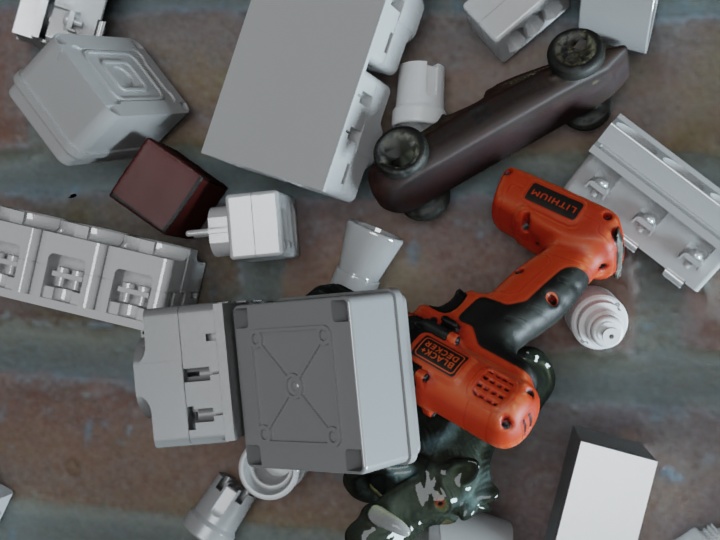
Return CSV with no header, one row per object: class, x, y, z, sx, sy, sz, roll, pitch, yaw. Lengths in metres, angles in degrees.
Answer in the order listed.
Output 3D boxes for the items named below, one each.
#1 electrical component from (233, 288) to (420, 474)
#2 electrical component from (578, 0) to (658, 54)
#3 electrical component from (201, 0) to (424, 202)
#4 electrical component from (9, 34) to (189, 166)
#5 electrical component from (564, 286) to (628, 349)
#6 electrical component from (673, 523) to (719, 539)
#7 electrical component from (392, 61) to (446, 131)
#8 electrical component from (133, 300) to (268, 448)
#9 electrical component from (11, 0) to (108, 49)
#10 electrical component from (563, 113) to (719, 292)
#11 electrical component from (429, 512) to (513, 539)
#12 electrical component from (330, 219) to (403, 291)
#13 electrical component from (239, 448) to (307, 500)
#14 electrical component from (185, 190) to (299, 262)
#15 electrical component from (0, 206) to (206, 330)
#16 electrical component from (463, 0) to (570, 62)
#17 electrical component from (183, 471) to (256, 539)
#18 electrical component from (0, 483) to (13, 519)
electrical component,-0.023,0.070,0.681,0.109,0.056,0.108,-6,89,43
electrical component,0.179,-0.209,0.748,0.060,0.108,0.108,11,91,14
electrical component,-0.029,-0.154,0.781,0.105,0.060,0.186,19,92,25
electrical component,-0.190,-0.124,0.788,0.057,0.113,0.078,-40,84,22
electrical component,0.170,0.037,0.761,0.040,0.078,0.040,0,102,1
electrical component,0.248,0.198,0.766,0.061,0.035,0.035,-35,85,3
electrical component,0.045,-0.127,0.797,0.040,0.040,0.046,3,84,8
electrical component,-0.104,0.069,0.757,0.062,0.150,0.089,-6,88,8
electrical component,-0.216,-0.227,0.820,0.063,0.079,0.121,15,91,-14
electrical component,0.210,-0.046,0.760,0.121,0.079,0.063,39,116,7
electrical component,0.073,0.215,0.760,0.064,0.099,0.099,12,91,2
electrical component,0.000,0.000,0.800,0.044,0.044,0.065,23,97,7
electrical component,-0.062,0.143,0.798,0.045,0.055,0.045,0,89,8
electrical component,-0.090,-0.030,0.800,0.077,0.066,0.047,-5,88,8
electrical component,-0.201,-0.001,0.802,0.150,0.089,0.061,13,91,8
electrical component,0.103,-0.206,0.786,0.066,0.047,0.076,-40,74,6
electrical component,-0.105,0.181,0.812,0.040,0.040,0.046,33,88,7
electrical component,-0.325,0.173,0.836,0.089,0.050,0.055,26,93,7
